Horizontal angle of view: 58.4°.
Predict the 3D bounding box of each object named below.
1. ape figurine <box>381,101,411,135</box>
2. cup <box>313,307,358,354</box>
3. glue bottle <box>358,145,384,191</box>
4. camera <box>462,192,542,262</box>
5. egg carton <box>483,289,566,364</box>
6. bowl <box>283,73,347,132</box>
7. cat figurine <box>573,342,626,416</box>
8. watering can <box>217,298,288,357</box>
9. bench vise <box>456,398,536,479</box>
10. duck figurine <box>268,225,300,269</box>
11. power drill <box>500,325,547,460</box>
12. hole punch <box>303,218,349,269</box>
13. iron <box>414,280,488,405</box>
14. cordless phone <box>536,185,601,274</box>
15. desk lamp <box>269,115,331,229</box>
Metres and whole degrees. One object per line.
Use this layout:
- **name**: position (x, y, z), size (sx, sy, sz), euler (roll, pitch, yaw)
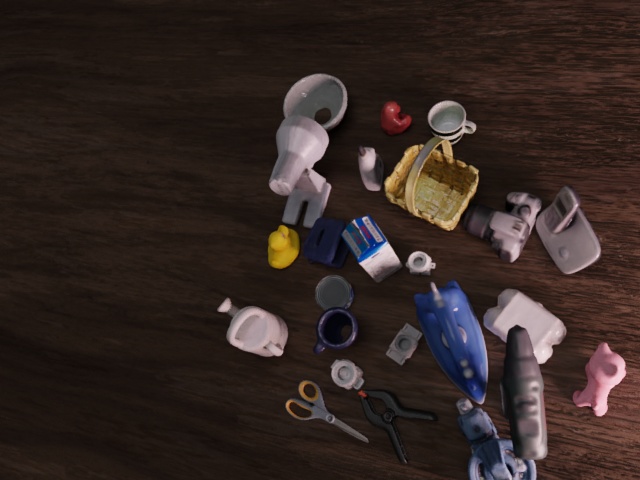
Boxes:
- **ape figurine**: position (0.176, -0.301, 1.379), size (0.076, 0.092, 0.077), euler (-39, 66, 3)
- **cup**: position (0.038, 0.210, 1.261), size (0.091, 0.095, 0.118), euler (42, 89, 24)
- **glue bottle**: position (0.111, -0.177, 1.316), size (0.037, 0.173, 0.078), euler (5, 75, 19)
- **camera**: position (0.386, -0.045, 1.231), size (0.136, 0.101, 0.143), euler (25, 82, 22)
- **egg carton**: position (0.417, 0.173, 1.170), size (0.150, 0.069, 0.107), euler (37, 87, 23)
- **bowl**: position (-0.004, -0.332, 1.454), size (0.167, 0.075, 0.167), euler (-5, 72, 16)
- **cat figurine**: position (0.532, 0.263, 1.080), size (0.067, 0.118, 0.128), euler (20, 80, 22)
- **watering can**: position (-0.156, 0.196, 1.270), size (0.172, 0.194, 0.101), euler (14, 78, 21)
- **bench vise**: position (0.304, 0.399, 1.052), size (0.121, 0.220, 0.207), euler (-47, 66, -1)
- **duck figurine**: position (-0.097, 0.013, 1.368), size (0.077, 0.086, 0.105), euler (18, 79, 21)
- **power drill**: position (0.377, 0.286, 1.071), size (0.075, 0.209, 0.229), euler (-7, 71, 15)
- **hole punch**: position (0.012, 0.005, 1.335), size (0.100, 0.091, 0.109), euler (16, 79, 21)
- **iron**: position (0.276, 0.205, 1.164), size (0.118, 0.142, 0.258), euler (-23, 68, 9)
- **cordless phone**: position (0.501, -0.022, 1.142), size (0.094, 0.185, 0.147), euler (-27, 67, 8)
- **desk lamp**: position (-0.046, -0.155, 1.335), size (0.117, 0.214, 0.203), euler (10, 77, 20)
